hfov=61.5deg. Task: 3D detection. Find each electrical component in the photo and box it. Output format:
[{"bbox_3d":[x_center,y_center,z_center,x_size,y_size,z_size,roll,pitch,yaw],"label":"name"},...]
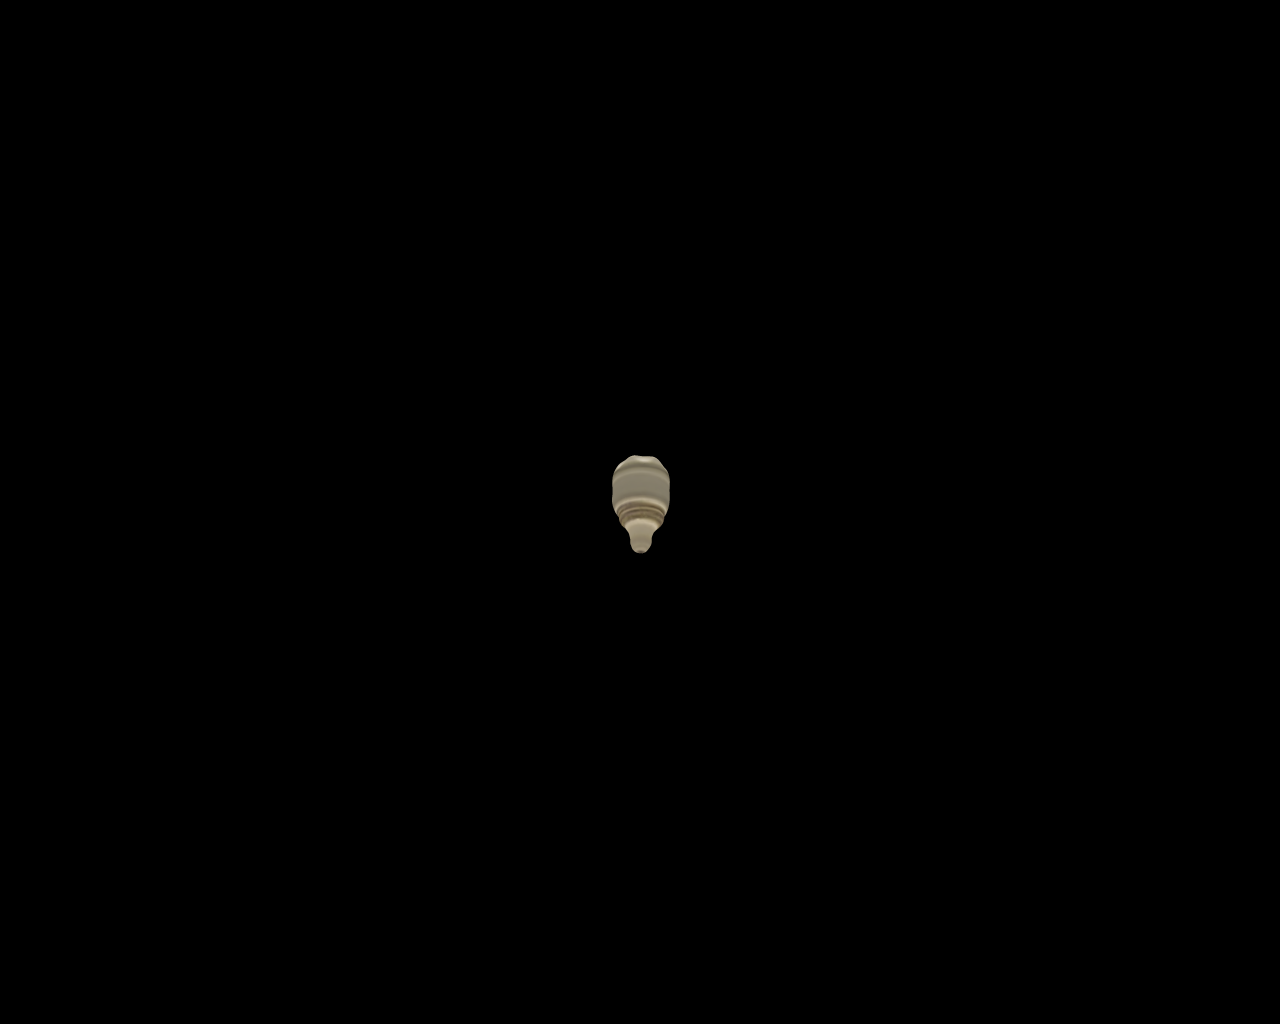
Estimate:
[{"bbox_3d":[0.001,-0.003,0.650,0.035,0.061,0.035,0,-29,0],"label":"electrical component"}]
